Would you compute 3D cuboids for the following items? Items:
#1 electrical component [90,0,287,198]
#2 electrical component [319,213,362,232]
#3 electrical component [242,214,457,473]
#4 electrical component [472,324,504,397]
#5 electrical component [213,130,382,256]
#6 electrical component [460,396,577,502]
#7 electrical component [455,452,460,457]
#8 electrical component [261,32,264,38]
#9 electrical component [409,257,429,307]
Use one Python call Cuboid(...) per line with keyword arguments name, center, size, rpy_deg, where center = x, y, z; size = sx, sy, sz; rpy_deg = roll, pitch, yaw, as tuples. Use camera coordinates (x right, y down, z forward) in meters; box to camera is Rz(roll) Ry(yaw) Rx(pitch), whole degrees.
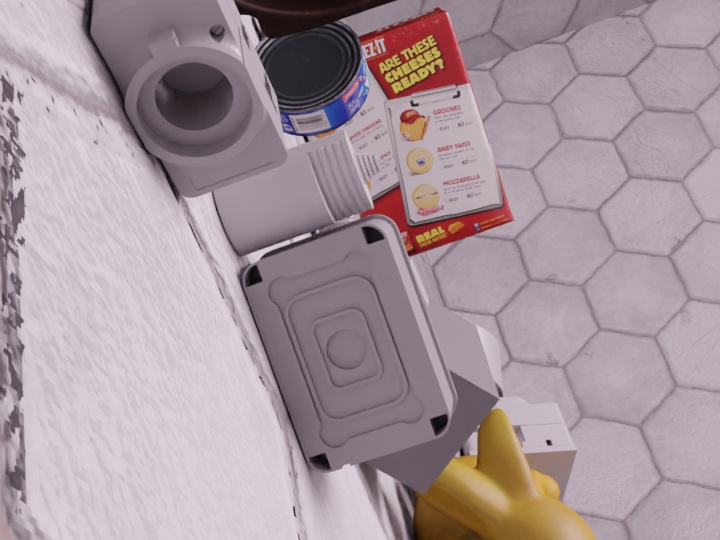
Cuboid(name="electrical component", center=(-0.069, -0.080, 0.442), size=(0.055, 0.050, 0.089), rpy_deg=(-104, 172, -50))
Cuboid(name="electrical component", center=(-0.018, -0.041, 0.841), size=(0.043, 0.043, 0.062), rpy_deg=(45, 28, -77))
Cuboid(name="electrical component", center=(-0.003, 0.035, 0.545), size=(0.057, 0.078, 0.113), rpy_deg=(-43, 113, -81))
Cuboid(name="electrical component", center=(0.071, 0.100, 0.919), size=(0.108, 0.108, 0.060), rpy_deg=(64, 15, -50))
Cuboid(name="electrical component", center=(-0.028, -0.041, 0.540), size=(0.043, 0.081, 0.043), rpy_deg=(-19, 90, -84))
Cuboid(name="electrical component", center=(0.119, 0.183, 0.912), size=(0.061, 0.089, 0.150), rpy_deg=(-104, -165, -51))
Cuboid(name="electrical component", center=(0.052, 0.138, 0.856), size=(0.055, 0.055, 0.047), rpy_deg=(64, 12, -50))
Cuboid(name="electrical component", center=(-0.066, -0.209, 0.937), size=(0.077, 0.044, 0.079), rpy_deg=(-99, 167, -62))
Cuboid(name="electrical component", center=(-0.005, 0.018, 0.636), size=(0.042, 0.081, 0.063), rpy_deg=(65, 31, -44))
